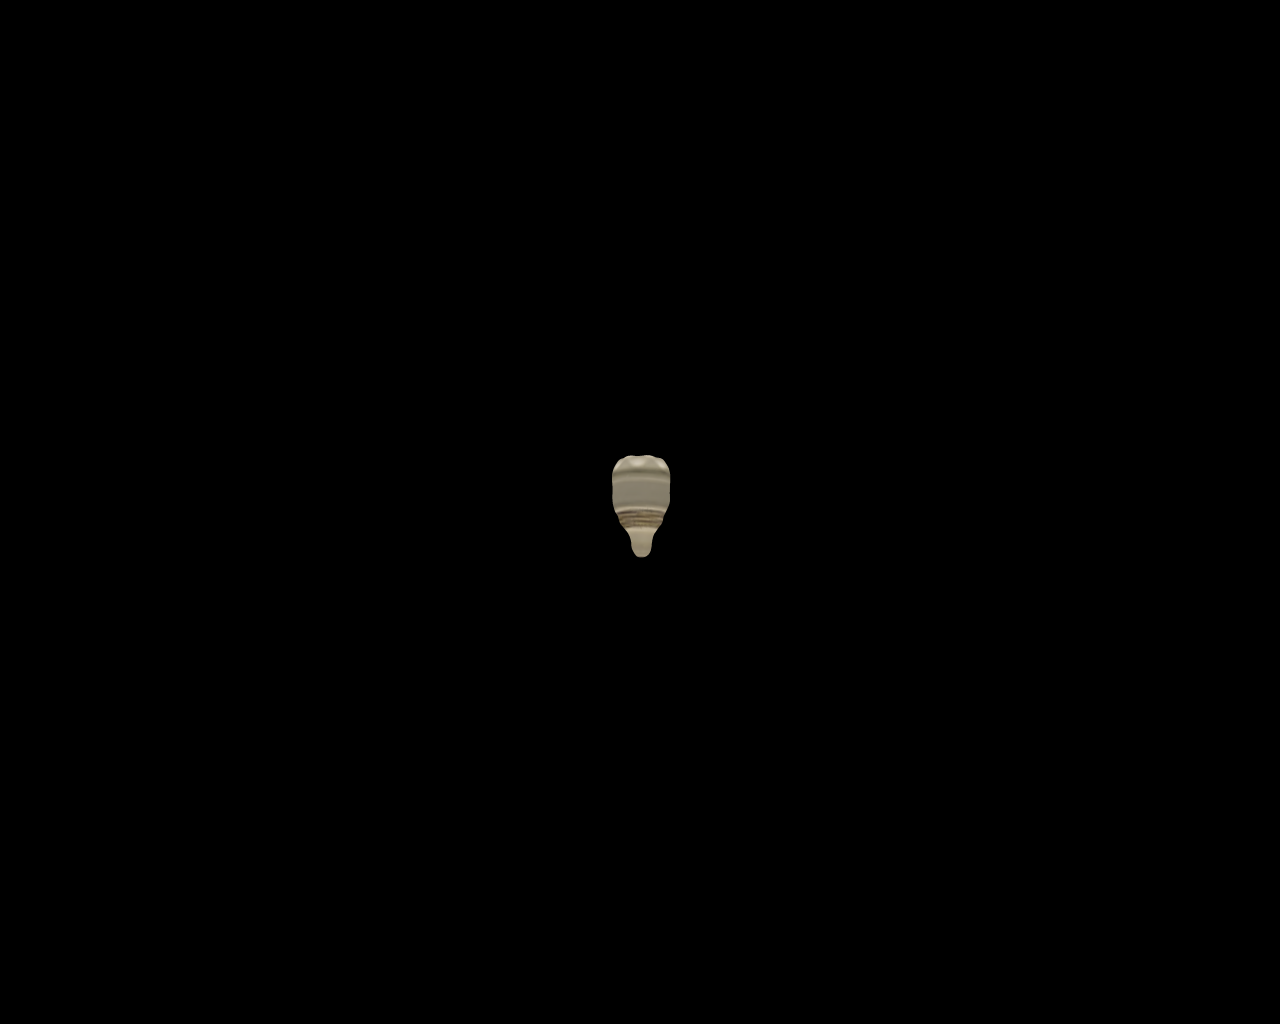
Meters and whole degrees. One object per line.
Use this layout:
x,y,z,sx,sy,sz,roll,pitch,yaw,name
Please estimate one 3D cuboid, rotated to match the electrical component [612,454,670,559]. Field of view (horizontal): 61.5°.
0.001,-0.003,0.650,0.035,0.061,0.035,0,-7,0,electrical component
